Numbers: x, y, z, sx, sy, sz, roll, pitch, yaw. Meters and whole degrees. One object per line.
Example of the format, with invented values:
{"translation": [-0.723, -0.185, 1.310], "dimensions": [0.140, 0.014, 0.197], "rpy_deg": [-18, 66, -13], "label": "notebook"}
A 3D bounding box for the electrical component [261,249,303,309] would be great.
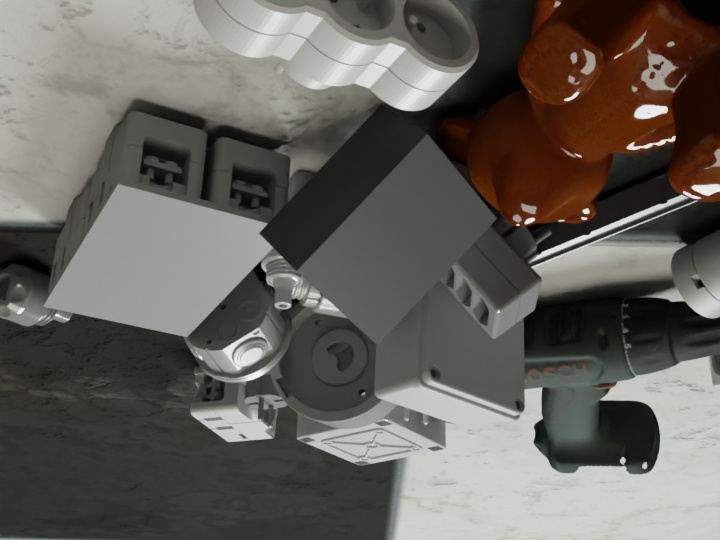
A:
{"translation": [-0.052, -0.003, 0.749], "dimensions": [0.035, 0.061, 0.035], "rpy_deg": [1, 153, 1], "label": "electrical component"}

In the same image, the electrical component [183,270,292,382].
{"translation": [-0.096, 0.040, 0.818], "dimensions": [0.080, 0.080, 0.051], "rpy_deg": [-6, 147, 13], "label": "electrical component"}

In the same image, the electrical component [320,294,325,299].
{"translation": [0.000, 0.000, 0.761], "dimensions": [0.047, 0.055, 0.055], "rpy_deg": [11, 152, -12], "label": "electrical component"}

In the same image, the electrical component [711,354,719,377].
{"translation": [0.324, 0.049, 0.842], "dimensions": [0.059, 0.053, 0.095], "rpy_deg": [7, 153, -10], "label": "electrical component"}

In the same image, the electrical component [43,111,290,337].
{"translation": [-0.130, -0.026, 0.708], "dimensions": [0.105, 0.060, 0.186], "rpy_deg": [14, 150, -24], "label": "electrical component"}

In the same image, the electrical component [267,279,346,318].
{"translation": [-0.030, 0.012, 0.800], "dimensions": [0.078, 0.040, 0.040], "rpy_deg": [11, 152, -16], "label": "electrical component"}

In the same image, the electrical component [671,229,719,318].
{"translation": [0.254, -0.001, 0.749], "dimensions": [0.055, 0.055, 0.047], "rpy_deg": [17, 145, -28], "label": "electrical component"}

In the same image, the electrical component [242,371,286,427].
{"translation": [-0.080, 0.096, 0.928], "dimensions": [0.047, 0.076, 0.065], "rpy_deg": [-9, 151, 19], "label": "electrical component"}

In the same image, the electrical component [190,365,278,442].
{"translation": [-0.113, 0.124, 1.014], "dimensions": [0.056, 0.050, 0.089], "rpy_deg": [-7, 152, 16], "label": "electrical component"}

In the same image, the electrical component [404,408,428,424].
{"translation": [0.048, 0.094, 0.919], "dimensions": [0.083, 0.075, 0.047], "rpy_deg": [15, 150, -24], "label": "electrical component"}

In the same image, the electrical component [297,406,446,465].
{"translation": [0.012, 0.143, 1.039], "dimensions": [0.109, 0.056, 0.109], "rpy_deg": [-17, 148, 32], "label": "electrical component"}

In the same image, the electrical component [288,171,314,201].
{"translation": [-0.012, -0.026, 0.706], "dimensions": [0.078, 0.057, 0.058], "rpy_deg": [14, 150, -23], "label": "electrical component"}

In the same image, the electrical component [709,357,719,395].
{"translation": [0.336, 0.107, 0.930], "dimensions": [0.047, 0.076, 0.066], "rpy_deg": [-13, 150, 25], "label": "electrical component"}

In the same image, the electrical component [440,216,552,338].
{"translation": [0.093, -0.013, 0.720], "dimensions": [0.076, 0.083, 0.047], "rpy_deg": [-35, 157, -14], "label": "electrical component"}

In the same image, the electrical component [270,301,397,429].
{"translation": [-0.011, 0.074, 0.854], "dimensions": [0.108, 0.108, 0.060], "rpy_deg": [-6, 158, 14], "label": "electrical component"}

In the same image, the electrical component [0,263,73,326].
{"translation": [-0.251, 0.023, 0.830], "dimensions": [0.043, 0.043, 0.062], "rpy_deg": [-18, 149, 33], "label": "electrical component"}

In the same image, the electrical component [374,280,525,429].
{"translation": [0.068, 0.052, 0.801], "dimensions": [0.109, 0.108, 0.056], "rpy_deg": [23, 148, -36], "label": "electrical component"}

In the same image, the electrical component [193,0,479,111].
{"translation": [-0.018, -0.115, 0.537], "dimensions": [0.138, 0.052, 0.074], "rpy_deg": [15, 150, -25], "label": "electrical component"}
